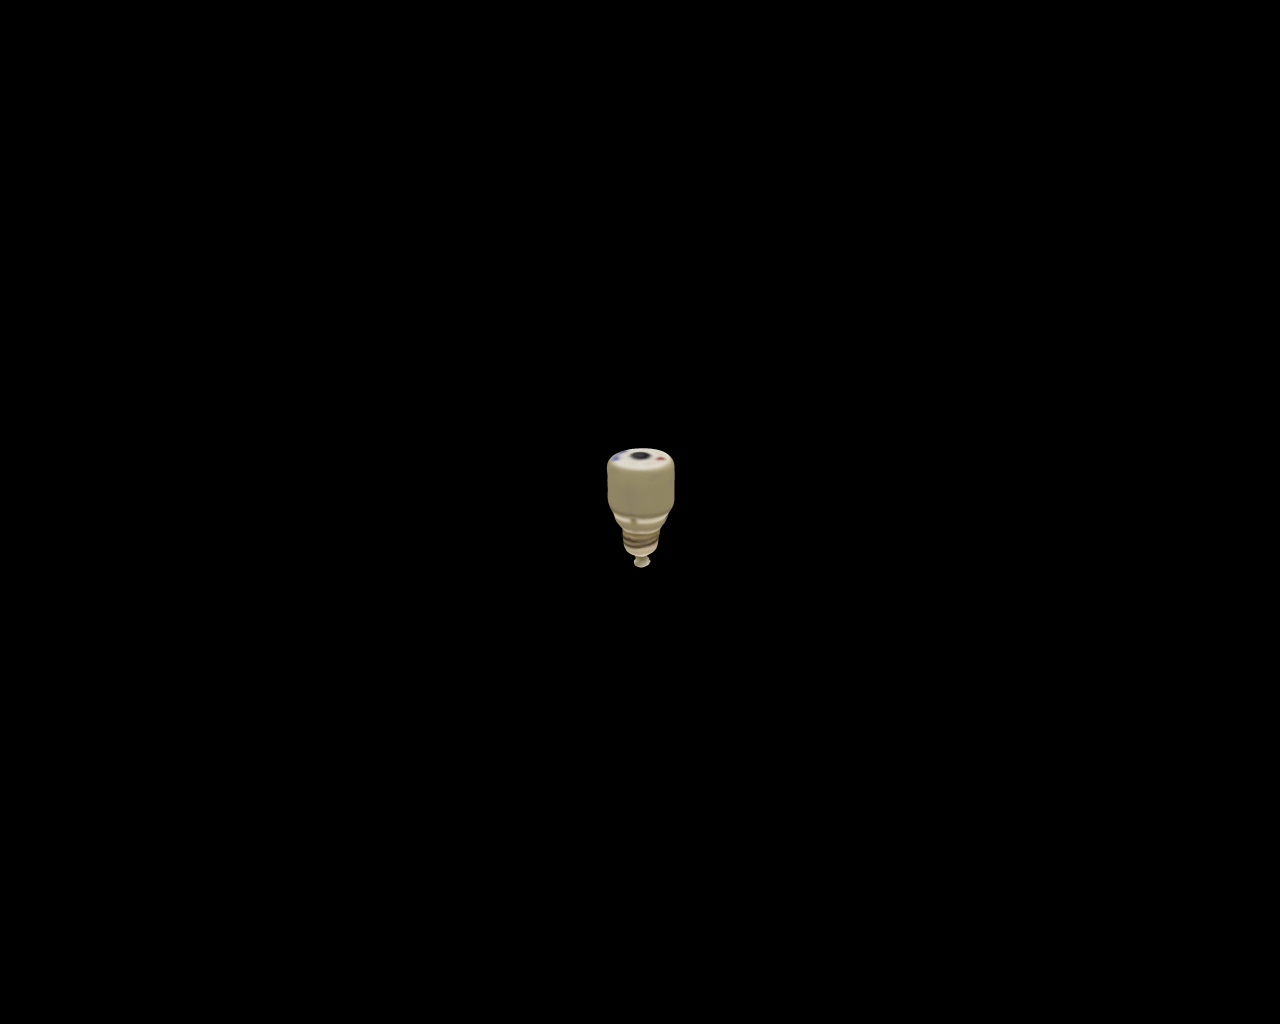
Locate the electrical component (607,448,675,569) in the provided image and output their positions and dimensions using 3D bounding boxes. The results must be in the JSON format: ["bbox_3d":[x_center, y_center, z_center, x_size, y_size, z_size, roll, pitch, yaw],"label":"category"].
[{"bbox_3d":[0.001,-0.003,0.650,0.040,0.078,0.040,0,24,0],"label":"electrical component"}]
